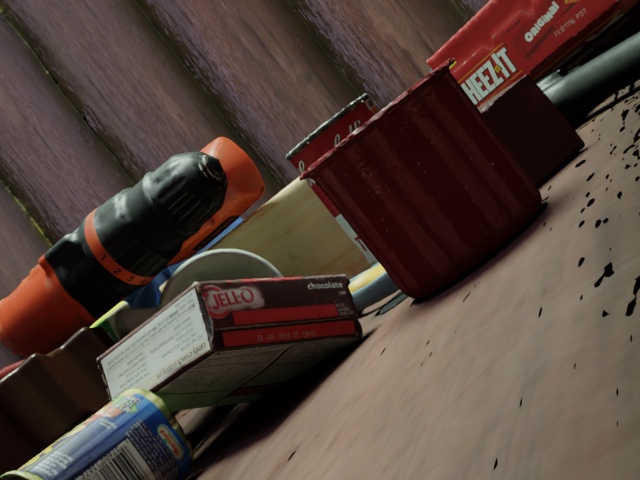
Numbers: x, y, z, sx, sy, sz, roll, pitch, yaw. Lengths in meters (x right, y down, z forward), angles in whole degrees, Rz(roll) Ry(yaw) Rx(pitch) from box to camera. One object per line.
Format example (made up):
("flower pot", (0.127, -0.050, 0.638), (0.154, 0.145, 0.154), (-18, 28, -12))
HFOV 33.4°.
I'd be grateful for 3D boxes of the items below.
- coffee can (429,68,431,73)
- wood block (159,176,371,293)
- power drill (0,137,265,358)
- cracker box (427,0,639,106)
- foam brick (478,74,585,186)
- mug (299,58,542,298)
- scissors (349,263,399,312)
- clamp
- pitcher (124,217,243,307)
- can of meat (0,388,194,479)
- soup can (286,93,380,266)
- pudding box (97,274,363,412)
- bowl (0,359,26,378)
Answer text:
("coffee can", (0.192, -0.173, 1.049), (0.141, 0.103, 0.102), (-37, 2, 40))
("wood block", (-0.006, 0.000, 0.799), (0.206, 0.090, 0.090), (-37, 3, 14))
("power drill", (-0.103, -0.011, 0.683), (0.185, 0.057, 0.187), (-35, 3, 25))
("cracker box", (0.209, -0.179, 0.817), (0.213, 0.072, 0.164), (-27, -9, -40))
("foam brick", (0.100, -0.050, 0.607), (0.053, 0.051, 0.078), (-39, 2, -17))
("mug", (0.050, -0.027, 0.521), (0.093, 0.081, 0.117), (-38, 2, 0))
("scissors", (0.030, 0.024, 0.671), (0.096, 0.016, 0.202), (-37, 2, -18))
("clamp", (0.170, -0.101, 0.732), (0.210, 0.036, 0.164), (-33, 2, 34))
("pitcher", (-0.136, 0.031, 0.987), (0.242, 0.149, 0.145), (-34, -42, -70))
("can of meat", (-0.117, 0.122, 0.502), (0.102, 0.057, 0.083), (-35, 0, 38))
("soup can", (0.035, -0.036, 0.703), (0.068, 0.102, 0.068), (-38, 2, 1))
("pudding box", (-0.047, 0.054, 0.537), (0.089, 0.039, 0.114), (0, -25, -38))
("bowl", (-0.216, 0.152, 0.926), (0.162, 0.055, 0.162), (-2, 20, 1))
